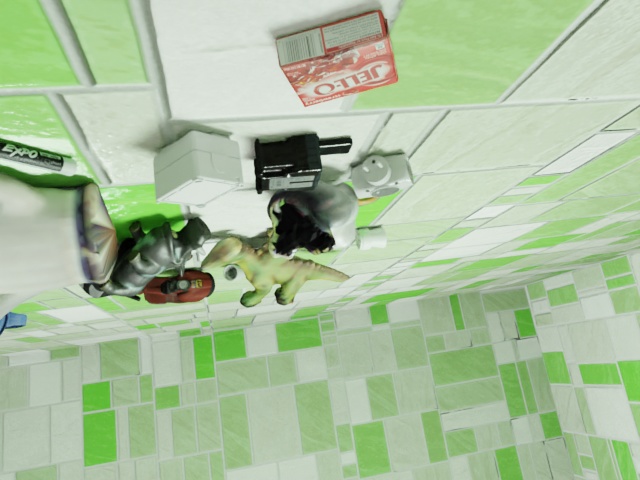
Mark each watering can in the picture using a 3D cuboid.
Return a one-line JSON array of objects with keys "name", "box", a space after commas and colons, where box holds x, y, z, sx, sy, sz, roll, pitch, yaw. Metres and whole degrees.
[{"name": "watering can", "box": [-0.374, 0.029, 0.653, 0.225, 0.106, 0.339, -4, -37, -18]}]

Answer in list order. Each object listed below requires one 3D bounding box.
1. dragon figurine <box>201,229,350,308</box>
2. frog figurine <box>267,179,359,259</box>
[{"name": "dragon figurine", "box": [-0.054, 0.040, 1.045, 0.411, 0.124, 0.238, -2, -23, -33]}, {"name": "frog figurine", "box": [0.002, -0.038, 0.757, 0.135, 0.123, 0.161, -34, -3, 34]}]
